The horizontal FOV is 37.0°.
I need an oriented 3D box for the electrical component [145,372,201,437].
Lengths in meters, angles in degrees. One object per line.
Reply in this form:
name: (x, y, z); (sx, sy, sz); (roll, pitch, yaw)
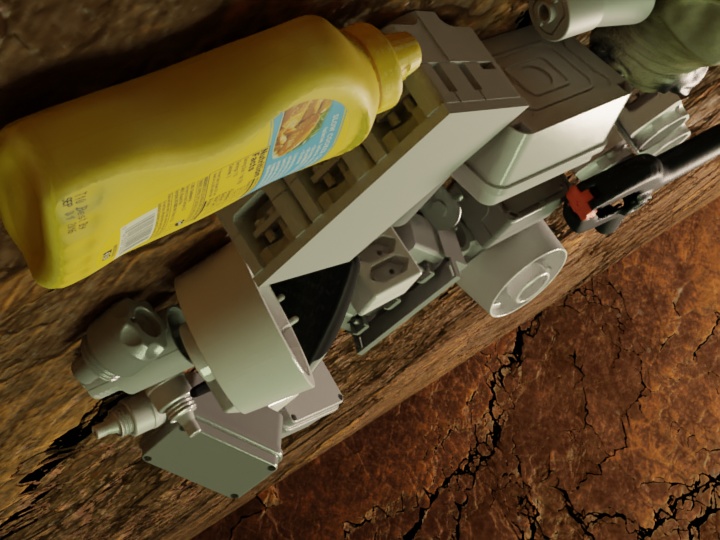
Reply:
electrical component: (-0.152, 0.109, 0.889); (0.035, 0.061, 0.035); (-32, 169, -7)

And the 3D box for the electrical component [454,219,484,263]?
electrical component: (0.080, -0.024, 0.989); (0.074, 0.052, 0.138); (-41, 166, 35)

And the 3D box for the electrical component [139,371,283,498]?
electrical component: (-0.134, 0.152, 0.976); (0.113, 0.057, 0.078); (30, 128, -27)

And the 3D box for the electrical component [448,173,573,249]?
electrical component: (0.131, -0.068, 0.920); (0.096, 0.061, 0.061); (-26, 167, -32)

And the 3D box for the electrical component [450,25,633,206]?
electrical component: (0.095, -0.094, 0.640); (0.113, 0.078, 0.057); (-25, 151, -37)

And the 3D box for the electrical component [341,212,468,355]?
electrical component: (0.021, 0.004, 0.898); (0.063, 0.078, 0.121); (20, 133, -39)

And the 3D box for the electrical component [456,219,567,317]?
electrical component: (0.138, -0.005, 0.986); (0.099, 0.064, 0.099); (-32, 156, -16)

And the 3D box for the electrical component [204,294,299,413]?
electrical component: (-0.080, 0.047, 0.765); (0.076, 0.083, 0.047); (-34, 169, 5)

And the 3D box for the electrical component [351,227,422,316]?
electrical component: (0.000, 0.000, 0.833); (0.047, 0.065, 0.076); (-27, 167, -29)

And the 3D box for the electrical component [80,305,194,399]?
electrical component: (-0.151, 0.059, 0.716); (0.081, 0.043, 0.043); (-25, 171, 13)

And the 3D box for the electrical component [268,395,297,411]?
electrical component: (-0.115, 0.123, 1.050); (0.096, 0.061, 0.061); (-41, 167, 34)

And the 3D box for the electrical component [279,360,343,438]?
electrical component: (-0.079, 0.135, 1.158); (0.057, 0.078, 0.113); (-36, 169, 29)

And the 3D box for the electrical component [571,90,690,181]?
electrical component: (0.237, -0.124, 0.978); (0.105, 0.060, 0.186); (-36, 169, 14)

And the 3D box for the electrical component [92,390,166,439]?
electrical component: (-0.195, 0.124, 0.903); (0.061, 0.035, 0.035); (-23, 165, -33)

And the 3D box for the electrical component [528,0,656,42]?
electrical component: (0.128, -0.153, 0.606); (0.065, 0.044, 0.044); (-22, 165, -25)

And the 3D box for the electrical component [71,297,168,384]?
electrical component: (-0.154, 0.048, 0.671); (0.062, 0.043, 0.043); (-36, 169, 21)

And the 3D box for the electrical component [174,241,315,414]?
electrical component: (-0.080, 0.040, 0.689); (0.060, 0.108, 0.108); (-27, 169, 0)

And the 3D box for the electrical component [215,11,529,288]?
electrical component: (0.001, -0.064, 0.574); (0.150, 0.061, 0.089); (-40, 167, 33)
